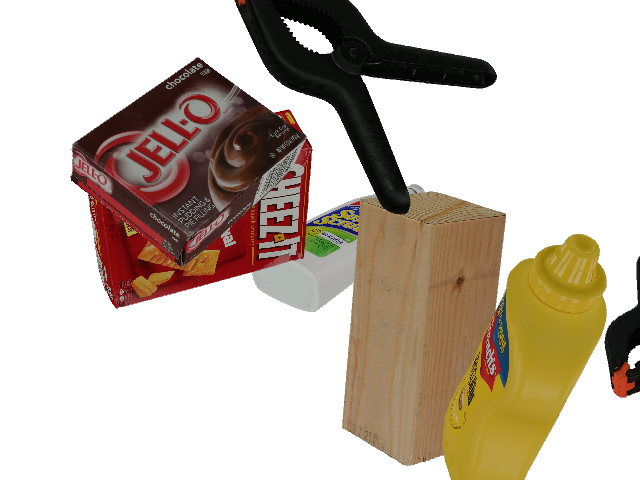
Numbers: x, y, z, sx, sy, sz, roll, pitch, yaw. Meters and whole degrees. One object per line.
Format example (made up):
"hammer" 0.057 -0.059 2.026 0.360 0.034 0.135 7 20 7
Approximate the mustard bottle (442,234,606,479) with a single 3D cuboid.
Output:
"mustard bottle" 0.123 0.068 0.631 0.058 0.192 0.096 15 45 1

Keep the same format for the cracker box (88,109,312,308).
"cracker box" -0.120 -0.029 1.073 0.213 0.072 0.164 -14 -40 -18

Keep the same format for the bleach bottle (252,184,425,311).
"bleach bottle" 0.037 -0.008 1.263 0.103 0.068 0.250 23 39 32

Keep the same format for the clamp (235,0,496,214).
"clamp" 0.020 -0.124 0.806 0.210 0.164 0.036 31 -31 -5

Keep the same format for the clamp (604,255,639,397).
"clamp" 0.304 0.072 0.967 0.171 0.039 0.120 -33 37 -26

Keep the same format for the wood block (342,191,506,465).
"wood block" 0.086 0.071 0.905 0.090 0.206 0.090 -8 19 -38

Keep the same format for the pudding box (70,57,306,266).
"pudding box" -0.078 -0.049 0.636 0.090 0.039 0.113 37 51 12
